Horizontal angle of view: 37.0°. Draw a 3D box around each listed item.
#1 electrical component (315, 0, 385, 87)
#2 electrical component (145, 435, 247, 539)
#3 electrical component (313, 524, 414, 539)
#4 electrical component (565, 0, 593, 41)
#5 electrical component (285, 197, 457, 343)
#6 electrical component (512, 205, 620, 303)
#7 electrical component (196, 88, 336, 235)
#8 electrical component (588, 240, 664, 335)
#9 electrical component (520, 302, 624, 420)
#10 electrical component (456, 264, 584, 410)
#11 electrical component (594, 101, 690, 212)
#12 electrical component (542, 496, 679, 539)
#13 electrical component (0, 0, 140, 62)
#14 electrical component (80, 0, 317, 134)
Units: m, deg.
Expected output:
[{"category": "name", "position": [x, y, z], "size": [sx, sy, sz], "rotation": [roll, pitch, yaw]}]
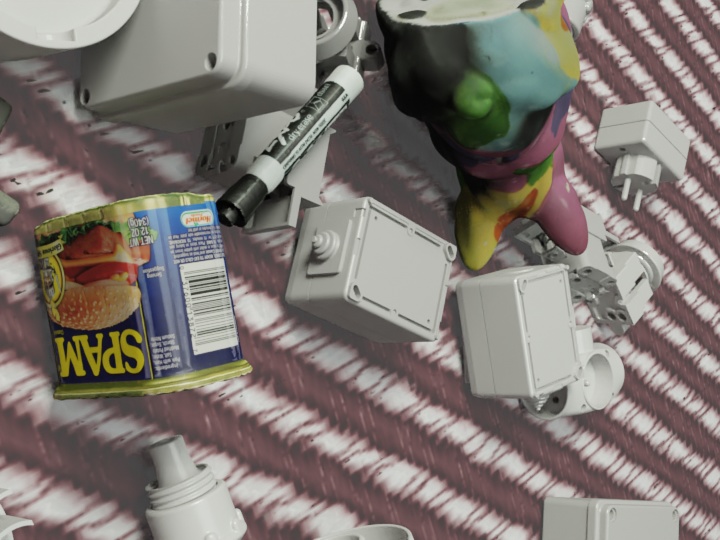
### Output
[{"category": "electrical component", "position": [-0.023, -0.133, 0.611], "size": [0.055, 0.066, 0.048], "rotation": [60, 38, -71]}, {"category": "electrical component", "position": [-0.088, 0.115, 0.540], "size": [0.048, 0.048, 0.062], "rotation": [-23, 96, -44]}, {"category": "electrical component", "position": [-0.009, 0.179, 0.579], "size": [0.099, 0.099, 0.064], "rotation": [-20, 95, -45]}, {"category": "electrical component", "position": [0.143, -0.182, 0.802], "size": [0.048, 0.048, 0.062], "rotation": [34, 70, -38]}, {"category": "electrical component", "position": [0.000, 0.000, 0.626], "size": [0.096, 0.061, 0.061], "rotation": [27, 68, -41]}, {"category": "electrical component", "position": [0.154, -0.013, 0.782], "size": [0.081, 0.042, 0.063], "rotation": [22, 48, -42]}, {"category": "electrical component", "position": [-0.053, -0.064, 0.592], "size": [0.064, 0.042, 0.081], "rotation": [21, 71, -39]}, {"category": "electrical component", "position": [0.208, 0.008, 0.849], "size": [0.055, 0.048, 0.066], "rotation": [-43, 117, -31]}, {"category": "electrical component", "position": [0.154, 0.063, 0.789], "size": [0.077, 0.044, 0.079], "rotation": [-10, 94, -46]}, {"category": "electrical component", "position": [0.106, 0.048, 0.730], "size": [0.062, 0.061, 0.096], "rotation": [-13, 96, -46]}, {"category": "electrical component", "position": [0.227, -0.086, 0.876], "size": [0.066, 0.047, 0.076], "rotation": [33, 65, -38]}, {"category": "electrical component", "position": [0.186, 0.224, 0.798], "size": [0.109, 0.056, 0.108], "rotation": [14, 77, -44]}, {"category": "electrical component", "position": [-0.156, -0.145, 0.480], "size": [0.108, 0.060, 0.108], "rotation": [6, 82, -44]}, {"category": "electrical component", "position": [-0.080, -0.113, 0.518], "size": [0.057, 0.113, 0.078], "rotation": [8, 81, -48]}]
